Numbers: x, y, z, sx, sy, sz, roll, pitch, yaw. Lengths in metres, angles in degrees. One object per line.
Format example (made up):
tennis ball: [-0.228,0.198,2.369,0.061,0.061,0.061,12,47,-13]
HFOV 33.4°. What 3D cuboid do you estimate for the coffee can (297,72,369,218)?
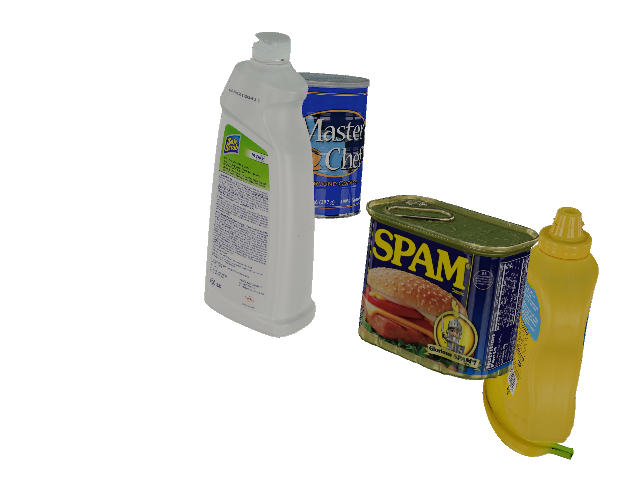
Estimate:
coffee can: [-0.004,-0.102,1.119,0.103,0.140,0.103,3,13,-1]

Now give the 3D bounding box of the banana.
banana: [0.215,0.185,1.190,0.069,0.037,0.198,10,25,-14]

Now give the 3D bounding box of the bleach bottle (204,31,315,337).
bleach bottle: [-0.044,-0.049,0.909,0.103,0.251,0.067,21,29,28]

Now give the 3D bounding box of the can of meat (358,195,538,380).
can of meat: [0.071,0.027,0.631,0.102,0.084,0.057,20,23,40]

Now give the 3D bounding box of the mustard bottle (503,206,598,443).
mustard bottle: [0.190,0.063,0.874,0.058,0.192,0.096,4,25,3]
